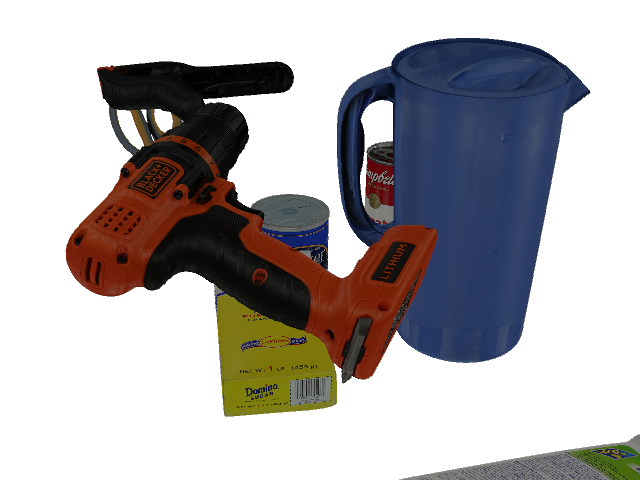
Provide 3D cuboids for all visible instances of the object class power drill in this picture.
[{"bbox_3d":[-0.030,-0.006,0.635,0.188,0.057,0.184,21,41,10],"label":"power drill"}]

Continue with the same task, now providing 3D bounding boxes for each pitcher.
[{"bbox_3d":[0.106,-0.029,0.841,0.149,0.243,0.144,22,35,33],"label":"pitcher"}]

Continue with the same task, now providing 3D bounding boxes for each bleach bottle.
[{"bbox_3d":[0.160,0.163,0.628,0.250,0.068,0.103,-7,20,-22],"label":"bleach bottle"}]

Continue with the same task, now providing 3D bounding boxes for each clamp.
[{"bbox_3d":[-0.109,-0.127,0.869,0.172,0.039,0.120,18,26,42],"label":"clamp"}]

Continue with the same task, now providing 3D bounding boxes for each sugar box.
[{"bbox_3d":[-0.043,0.074,0.920,0.093,0.048,0.176,-4,36,-7],"label":"sugar box"}]

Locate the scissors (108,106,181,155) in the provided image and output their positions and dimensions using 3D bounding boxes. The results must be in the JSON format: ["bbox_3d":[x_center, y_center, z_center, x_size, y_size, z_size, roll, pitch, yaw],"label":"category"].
[{"bbox_3d":[-0.164,-0.077,1.180,0.016,0.201,0.096,-15,20,47],"label":"scissors"}]

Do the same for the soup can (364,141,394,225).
[{"bbox_3d":[0.084,-0.054,1.222,0.068,0.102,0.068,1,27,-1],"label":"soup can"}]

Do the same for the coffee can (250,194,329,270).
[{"bbox_3d":[-0.040,0.024,1.389,0.103,0.140,0.103,0,26,0],"label":"coffee can"}]
